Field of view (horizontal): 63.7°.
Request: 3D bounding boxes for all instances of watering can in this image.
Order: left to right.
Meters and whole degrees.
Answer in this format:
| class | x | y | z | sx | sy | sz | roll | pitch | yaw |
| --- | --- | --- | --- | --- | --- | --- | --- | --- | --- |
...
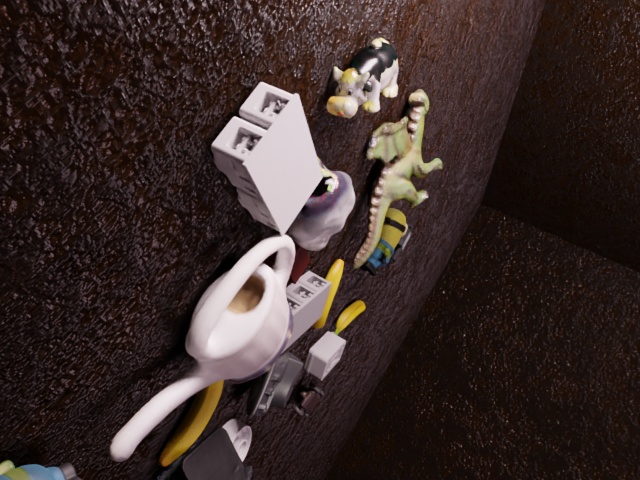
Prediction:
| class | x | y | z | sx | sy | sz | roll | pitch | yaw |
| --- | --- | --- | --- | --- | --- | --- | --- | --- | --- |
| watering can | -0.136 | 0.148 | 0.721 | 0.352 | 0.105 | 0.220 | -55 | 159 | -20 |

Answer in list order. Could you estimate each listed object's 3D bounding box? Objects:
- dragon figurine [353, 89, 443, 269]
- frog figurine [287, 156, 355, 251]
| class | x | y | z | sx | sy | sz | roll | pitch | yaw |
| --- | --- | --- | --- | --- | --- | --- | --- | --- | --- |
| dragon figurine | 0.145 | -0.152 | 1.113 | 0.415 | 0.123 | 0.238 | -59 | 143 | -17 |
| frog figurine | 0.002 | -0.041 | 0.818 | 0.156 | 0.122 | 0.140 | 64 | 36 | -52 |
